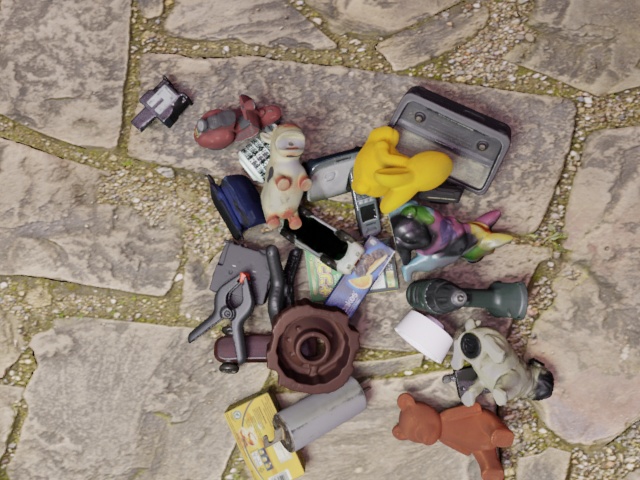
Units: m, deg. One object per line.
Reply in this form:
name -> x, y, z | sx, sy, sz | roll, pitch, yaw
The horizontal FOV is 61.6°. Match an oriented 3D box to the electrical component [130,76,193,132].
electrical component -> -0.327, -0.266, 1.095 | 0.075, 0.048, 0.119 | 39, 87, 3

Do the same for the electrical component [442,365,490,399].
electrical component -> 0.292, 0.285, 1.067 | 0.094, 0.021, 0.063 | -10, 86, -1

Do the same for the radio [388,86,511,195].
radio -> 0.246, -0.196, 1.044 | 0.230, 0.073, 0.131 | 25, 124, 4

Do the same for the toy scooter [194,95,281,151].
toy scooter -> -0.167, -0.233, 1.050 | 0.184, 0.135, 0.075 | -17, 88, 0

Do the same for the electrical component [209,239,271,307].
electrical component -> -0.152, 0.075, 1.065 | 0.115, 0.058, 0.134 | 14, 86, 3

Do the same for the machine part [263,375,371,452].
machine part -> 0.001, 0.322, 1.004 | 0.243, 0.079, 0.079 | -22, 86, -29

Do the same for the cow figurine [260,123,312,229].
cow figurine -> -0.066, -0.128, 1.001 | 0.085, 0.194, 0.127 | -6, 44, -23

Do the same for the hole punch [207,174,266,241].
hole punch -> -0.153, -0.070, 1.052 | 0.092, 0.116, 0.142 | -27, 86, -10

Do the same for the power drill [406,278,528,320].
power drill -> 0.275, 0.110, 0.990 | 0.207, 0.232, 0.086 | -1, 86, -17

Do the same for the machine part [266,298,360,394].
machine part -> -0.014, 0.195, 0.989 | 0.179, 0.056, 0.179 | -1, 99, -6

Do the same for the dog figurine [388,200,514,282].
dog figurine -> 0.248, -0.016, 1.022 | 0.219, 0.191, 0.108 | -16, 45, 5

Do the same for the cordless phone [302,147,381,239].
cordless phone -> 0.046, -0.082, 1.061 | 0.146, 0.089, 0.184 | -18, 101, -22

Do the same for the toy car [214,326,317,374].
toy car -> -0.107, 0.214, 1.057 | 0.202, 0.053, 0.089 | -2, 65, -2

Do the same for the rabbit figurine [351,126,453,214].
rabbit figurine -> 0.147, -0.127, 0.967 | 0.173, 0.162, 0.121 | 8, 127, 36

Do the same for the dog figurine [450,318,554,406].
dog figurine -> 0.357, 0.228, 1.023 | 0.190, 0.121, 0.172 | -1, 86, -36

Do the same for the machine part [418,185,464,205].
machine part -> 0.235, -0.089, 1.037 | 0.084, 0.139, 0.039 | 1, 92, 15

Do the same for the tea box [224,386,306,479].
tea box -> -0.105, 0.383, 1.036 | 0.098, 0.068, 0.169 | -24, 85, -2

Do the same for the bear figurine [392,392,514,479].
bear figurine -> 0.241, 0.361, 1.010 | 0.196, 0.132, 0.120 | 8, 107, -6

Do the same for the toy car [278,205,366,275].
toy car -> -0.002, -0.003, 1.042 | 0.202, 0.056, 0.073 | 32, 89, 35

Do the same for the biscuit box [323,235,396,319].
biscuit box -> 0.066, 0.087, 1.046 | 0.059, 0.063, 0.202 | 33, 91, 0
